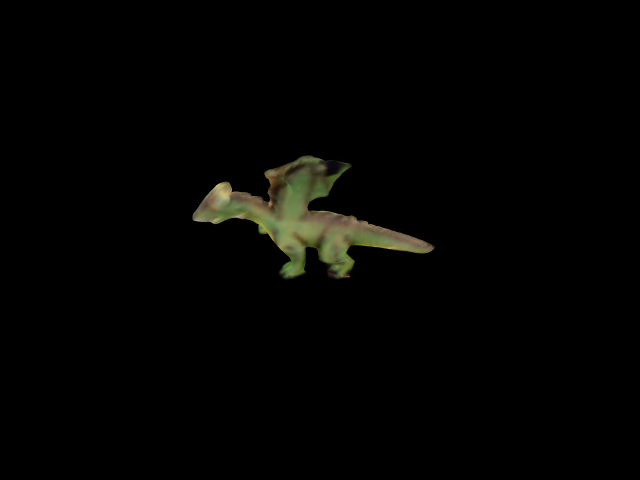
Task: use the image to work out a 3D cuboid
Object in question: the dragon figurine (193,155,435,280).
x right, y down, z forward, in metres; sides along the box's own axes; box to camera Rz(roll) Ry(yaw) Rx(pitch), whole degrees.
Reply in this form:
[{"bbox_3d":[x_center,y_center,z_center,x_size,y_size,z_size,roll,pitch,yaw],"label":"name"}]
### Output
[{"bbox_3d":[0.003,-0.043,0.850,0.410,0.125,0.237,-3,-33,-2],"label":"dragon figurine"}]
